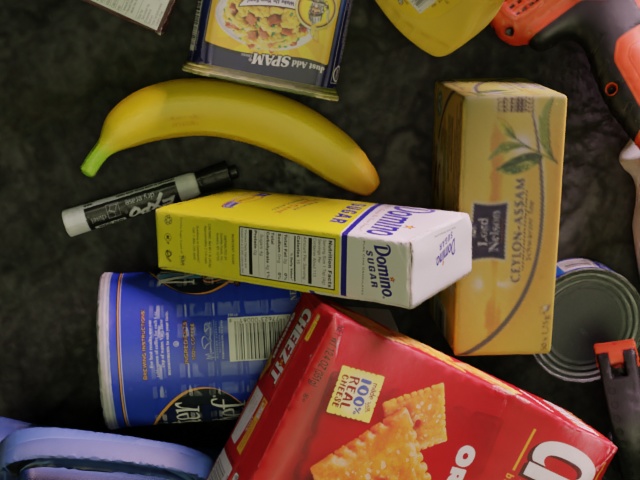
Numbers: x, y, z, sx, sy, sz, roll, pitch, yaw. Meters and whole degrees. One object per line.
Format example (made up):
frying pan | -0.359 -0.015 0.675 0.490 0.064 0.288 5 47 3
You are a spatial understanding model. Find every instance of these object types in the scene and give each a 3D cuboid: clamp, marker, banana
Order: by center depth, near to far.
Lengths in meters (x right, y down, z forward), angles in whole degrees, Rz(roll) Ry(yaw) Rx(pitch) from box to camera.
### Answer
banana | -0.056 -0.070 0.703 0.197 0.037 0.069 3 97 -10
marker | -0.113 -0.029 0.719 0.121 0.020 0.020 -17 106 -1
clamp | 0.217 0.153 0.728 0.039 0.120 0.171 -16 113 11

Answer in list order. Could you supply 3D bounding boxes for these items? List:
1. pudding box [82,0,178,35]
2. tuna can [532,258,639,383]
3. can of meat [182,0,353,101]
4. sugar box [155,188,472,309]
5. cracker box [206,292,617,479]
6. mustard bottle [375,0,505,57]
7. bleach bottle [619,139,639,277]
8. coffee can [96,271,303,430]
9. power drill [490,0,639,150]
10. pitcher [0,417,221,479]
pudding box | -0.132 -0.191 0.665 0.113 0.039 0.090 24 102 -10
tuna can | 0.186 0.056 0.764 0.086 0.034 0.086 -1 105 -5
can of meat | -0.031 -0.140 0.679 0.102 0.057 0.084 10 102 -8
sugar box | -0.004 0.000 0.657 0.176 0.093 0.048 4 104 29
cracker box | 0.051 0.149 0.652 0.213 0.072 0.164 26 93 -19
mustard bottle | 0.101 -0.185 0.614 0.058 0.192 0.096 -39 95 -32
bleach bottle | 0.262 0.014 0.747 0.102 0.068 0.251 -23 103 -1
coffee can | -0.071 0.069 0.706 0.140 0.103 0.103 -3 105 -5
power drill | 0.221 -0.137 0.669 0.184 0.057 0.188 -36 77 14
pitcher | -0.109 0.191 0.718 0.242 0.149 0.145 7 91 -11
